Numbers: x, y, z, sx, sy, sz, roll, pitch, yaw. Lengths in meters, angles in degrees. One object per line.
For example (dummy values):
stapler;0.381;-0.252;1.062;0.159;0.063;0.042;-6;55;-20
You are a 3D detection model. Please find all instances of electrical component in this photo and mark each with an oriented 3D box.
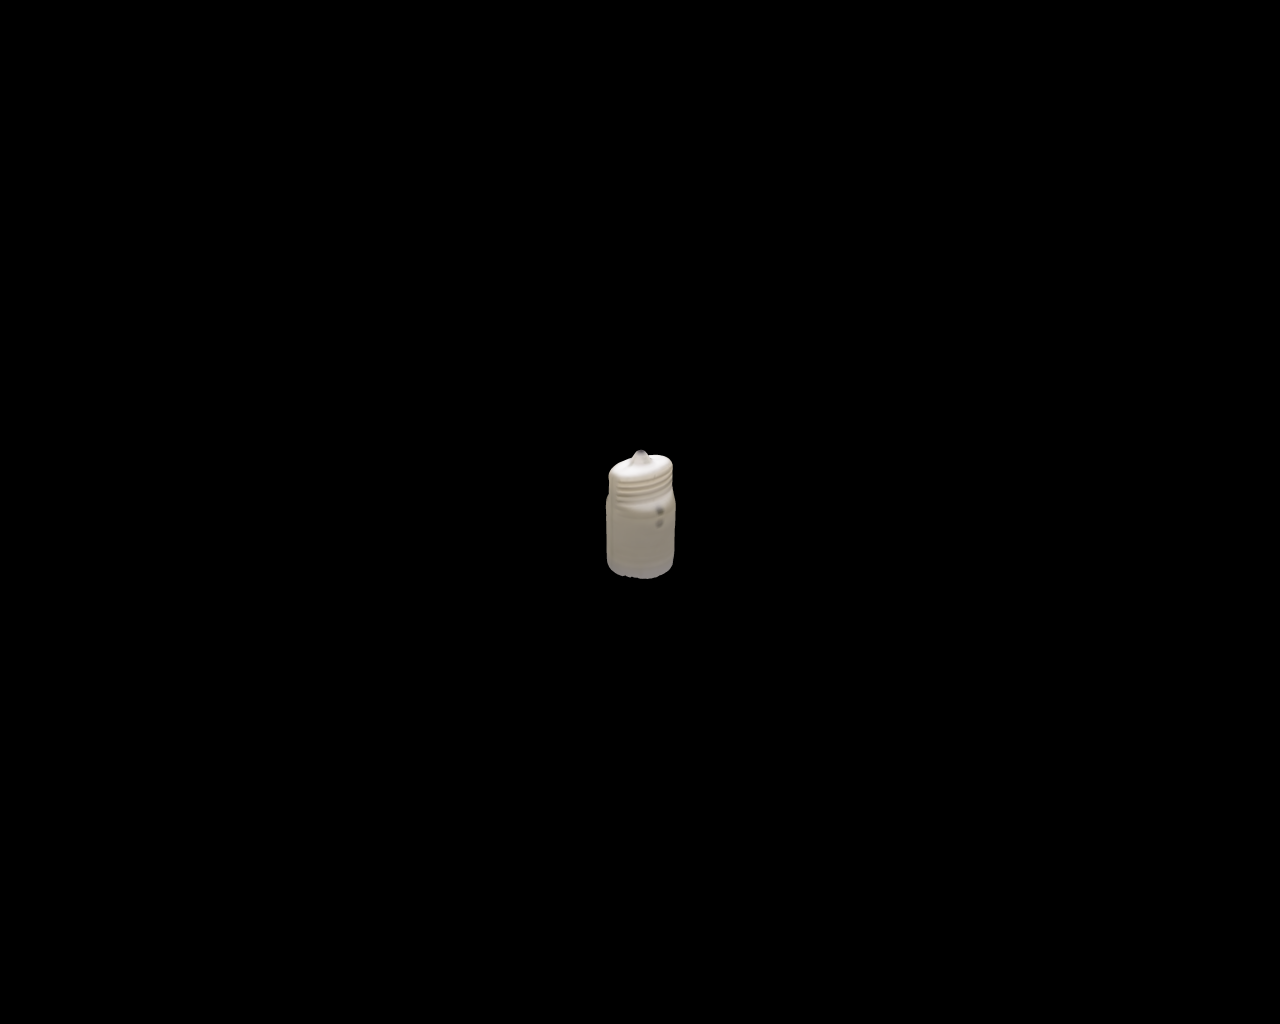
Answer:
electrical component;0.001;-0.003;0.650;0.043;0.080;0.043;0;29;0
